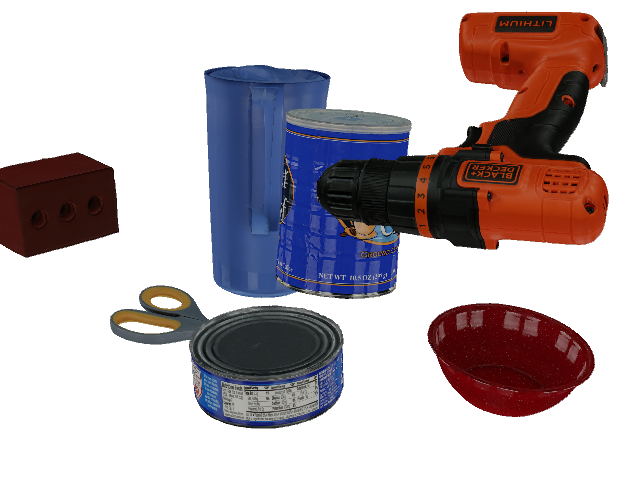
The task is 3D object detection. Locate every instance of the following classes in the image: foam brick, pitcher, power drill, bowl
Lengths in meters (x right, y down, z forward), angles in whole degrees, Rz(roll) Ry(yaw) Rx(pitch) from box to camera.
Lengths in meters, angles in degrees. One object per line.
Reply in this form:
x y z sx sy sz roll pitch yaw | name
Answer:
-0.194 -0.027 0.772 0.078 0.053 0.051 -18 29 -36 | foam brick
-0.061 -0.063 1.147 0.145 0.243 0.148 16 21 40 | pitcher
0.106 -0.074 0.704 0.185 0.187 0.057 7 -39 22 | power drill
0.182 0.124 1.044 0.162 0.055 0.162 4 26 -2 | bowl

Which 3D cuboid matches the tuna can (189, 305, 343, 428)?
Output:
-0.029 0.070 0.597 0.086 0.034 0.086 -2 22 1 | tuna can

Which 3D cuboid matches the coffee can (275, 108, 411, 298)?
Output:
0.018 -0.033 0.883 0.103 0.140 0.103 4 13 -1 | coffee can

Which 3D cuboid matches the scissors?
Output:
-0.100 0.080 1.034 0.201 0.016 0.096 5 31 0 | scissors
